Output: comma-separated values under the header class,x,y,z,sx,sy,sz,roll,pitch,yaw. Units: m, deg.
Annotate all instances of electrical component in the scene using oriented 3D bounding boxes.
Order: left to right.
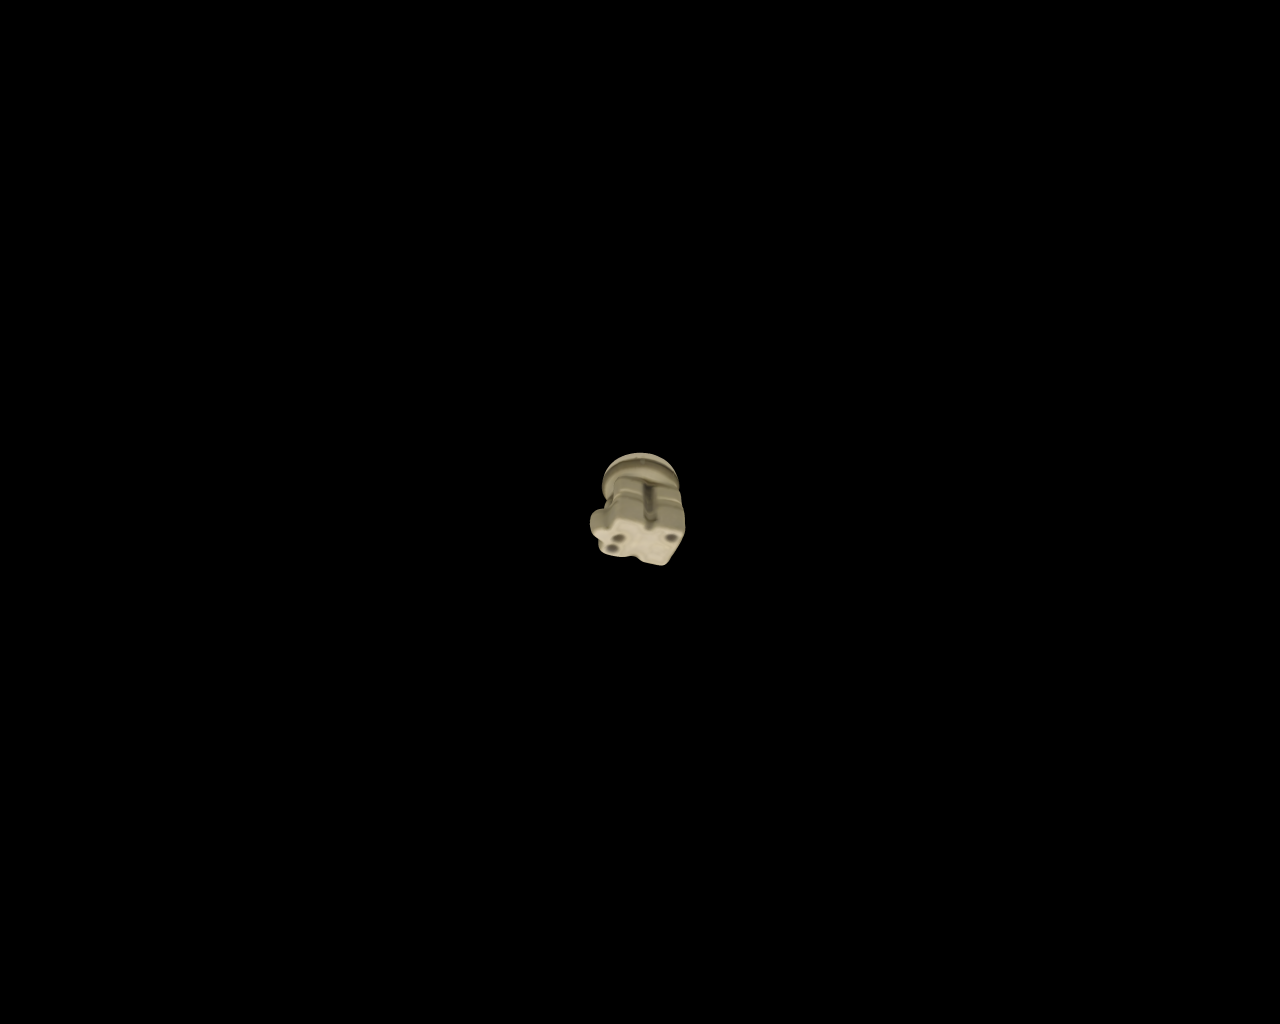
class,x,y,z,sx,sy,sz,roll,pitch,yaw
electrical component,0.001,-0.003,0.650,0.066,0.055,0.048,14,-43,-15
